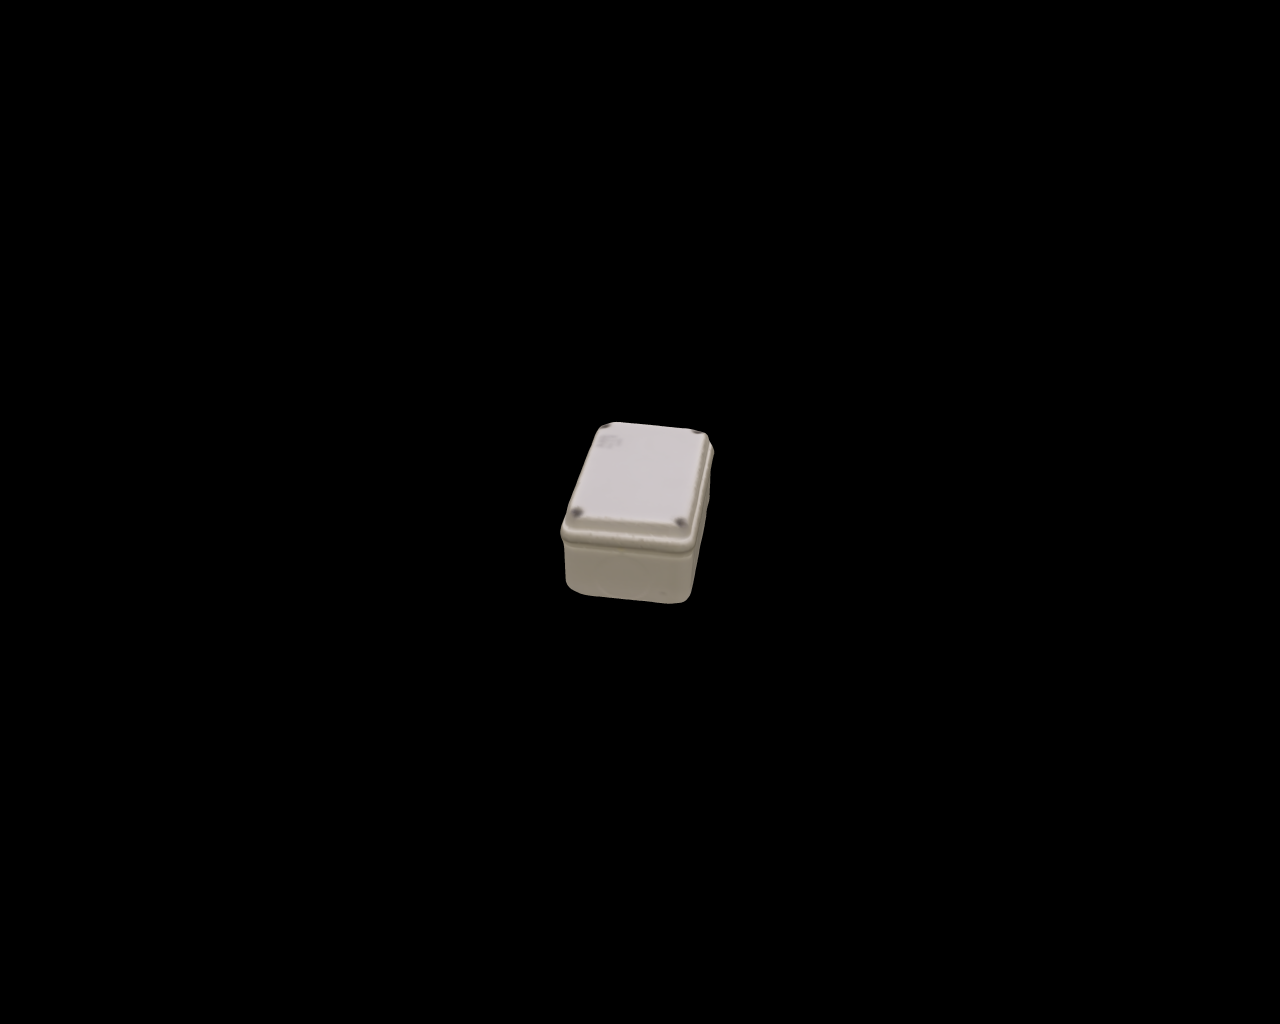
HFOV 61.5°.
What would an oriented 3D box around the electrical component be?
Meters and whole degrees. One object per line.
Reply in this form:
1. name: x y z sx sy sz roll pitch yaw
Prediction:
1. electrical component: 0.001 -0.003 0.650 0.078 0.057 0.113 6 37 8
